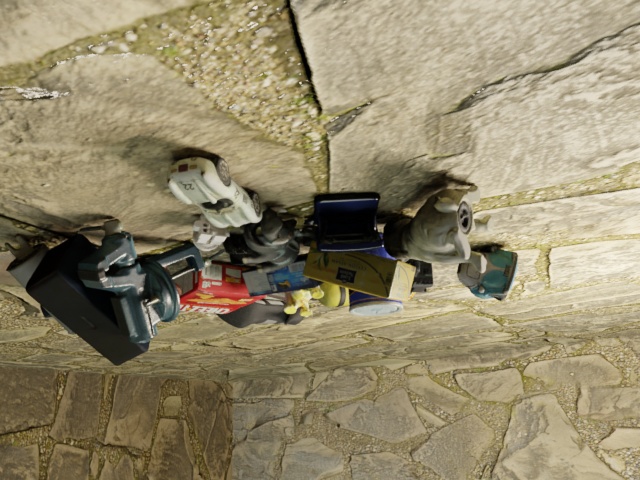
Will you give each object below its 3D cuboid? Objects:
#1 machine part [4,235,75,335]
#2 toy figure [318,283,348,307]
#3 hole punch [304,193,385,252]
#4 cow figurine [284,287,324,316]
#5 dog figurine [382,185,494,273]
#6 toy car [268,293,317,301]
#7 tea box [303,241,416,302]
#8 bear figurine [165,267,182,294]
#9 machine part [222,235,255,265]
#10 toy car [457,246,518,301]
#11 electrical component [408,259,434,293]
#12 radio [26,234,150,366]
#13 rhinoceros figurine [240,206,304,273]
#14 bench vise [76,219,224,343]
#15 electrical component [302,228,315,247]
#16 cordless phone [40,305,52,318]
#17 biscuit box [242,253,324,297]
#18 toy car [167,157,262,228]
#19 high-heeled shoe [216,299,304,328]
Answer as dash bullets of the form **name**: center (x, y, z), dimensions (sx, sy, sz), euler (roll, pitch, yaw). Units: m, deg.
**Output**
- **machine part**: center (-0.489, 0.092, 0.997), dimensions (0.079, 0.079, 0.243), euler (-14, 122, 28)
- **toy figure**: center (0.072, 0.117, 1.249), dimensions (0.180, 0.089, 0.082), euler (15, 145, -35)
- **hole punch**: center (0.046, -0.016, 0.885), dimensions (0.142, 0.092, 0.115), euler (-6, 164, -1)
- **cow figurine**: center (-0.031, 0.088, 1.177), dimensions (0.068, 0.098, 0.167), euler (9, 139, -17)
- **dog figurine**: center (0.164, -0.020, 0.880), dimensions (0.191, 0.121, 0.172), euler (0, 141, 37)
- **toy car**: center (-0.067, 0.122, 1.304), dimensions (0.202, 0.053, 0.089), euler (4, 163, -22)
- **tea box**: center (0.069, 0.055, 0.940), dimensions (0.170, 0.068, 0.098), euler (12, 176, 32)
- **bear figurine**: center (-0.400, 0.107, 1.104), dimensions (0.196, 0.132, 0.120), euler (-2, 127, 19)
- **machine part**: center (-0.148, 0.025, 1.041), dimensions (0.084, 0.039, 0.138), euler (2, 164, 12)
- **toy car**: center (0.350, 0.067, 1.155), dimensions (0.103, 0.109, 0.161), euler (22, 169, -3)
- **electrical component**: center (0.215, 0.065, 1.152), dimensions (0.048, 0.075, 0.119), euler (-1, 157, -2)
- **radio**: center (-0.401, 0.107, 0.969), dimensions (0.073, 0.131, 0.229), euler (-26, 124, 11)
- **rhinoceros figurine**: center (-0.081, 0.004, 0.938), dimensions (0.112, 0.073, 0.190), euler (-3, 161, 5)
- **bench vise**: center (-0.297, 0.054, 0.958), dimensions (0.129, 0.223, 0.240), euler (-15, -173, 42)
- **electrical component**: center (-0.002, -0.003, 1.004), dimensions (0.094, 0.021, 0.063), euler (11, 157, -34)
- **cordless phone**: center (-0.524, 0.135, 1.237), dimensions (0.147, 0.088, 0.184), euler (-15, 161, 29)
- **biscuit box**: center (-0.068, 0.069, 1.084), dimensions (0.203, 0.059, 0.063), euler (-13, -172, 42)
- **toy car**: center (-0.145, -0.061, 0.771), dimensions (0.074, 0.056, 0.201), euler (-8, 159, 14)
- **high-heeled shoe**: center (-0.168, 0.192, 1.501), dimensions (0.249, 0.086, 0.145), euler (13, -168, 5)
